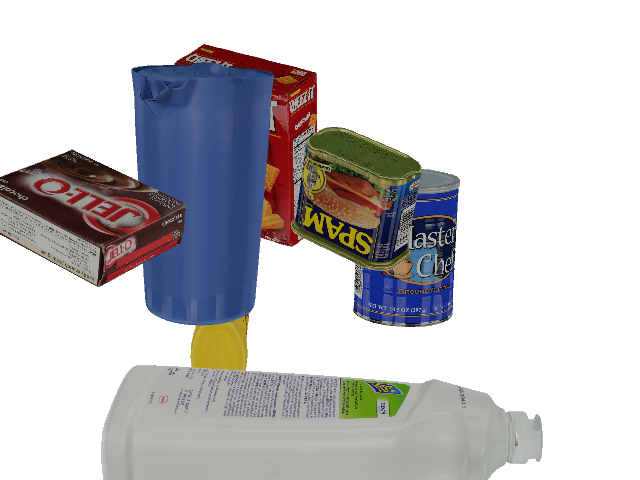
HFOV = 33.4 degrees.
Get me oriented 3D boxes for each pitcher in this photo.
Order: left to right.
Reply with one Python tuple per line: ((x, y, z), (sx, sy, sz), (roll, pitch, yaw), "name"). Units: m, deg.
((-0.108, -0.050, 1.033), (0.149, 0.243, 0.145), (-2, 15, -17), "pitcher")

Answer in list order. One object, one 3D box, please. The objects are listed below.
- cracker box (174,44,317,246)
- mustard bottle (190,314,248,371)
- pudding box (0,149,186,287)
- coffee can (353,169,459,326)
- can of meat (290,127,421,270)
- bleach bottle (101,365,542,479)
((-0.089, -0.112, 1.294), (0.164, 0.214, 0.072), (18, 39, 25), "cracker box")
((-0.104, 0.078, 1.168), (0.058, 0.096, 0.191), (0, 28, 0), "mustard bottle")
((-0.166, -0.018, 0.748), (0.114, 0.039, 0.089), (23, 29, 23), "pudding box")
((0.085, 0.005, 1.074), (0.103, 0.140, 0.103), (1, 14, 0), "coffee can")
((0.030, -0.036, 0.877), (0.102, 0.084, 0.057), (26, 35, 27), "can of meat")
((0.005, 0.118, 0.633), (0.251, 0.068, 0.102), (1, 20, 2), "bleach bottle")
